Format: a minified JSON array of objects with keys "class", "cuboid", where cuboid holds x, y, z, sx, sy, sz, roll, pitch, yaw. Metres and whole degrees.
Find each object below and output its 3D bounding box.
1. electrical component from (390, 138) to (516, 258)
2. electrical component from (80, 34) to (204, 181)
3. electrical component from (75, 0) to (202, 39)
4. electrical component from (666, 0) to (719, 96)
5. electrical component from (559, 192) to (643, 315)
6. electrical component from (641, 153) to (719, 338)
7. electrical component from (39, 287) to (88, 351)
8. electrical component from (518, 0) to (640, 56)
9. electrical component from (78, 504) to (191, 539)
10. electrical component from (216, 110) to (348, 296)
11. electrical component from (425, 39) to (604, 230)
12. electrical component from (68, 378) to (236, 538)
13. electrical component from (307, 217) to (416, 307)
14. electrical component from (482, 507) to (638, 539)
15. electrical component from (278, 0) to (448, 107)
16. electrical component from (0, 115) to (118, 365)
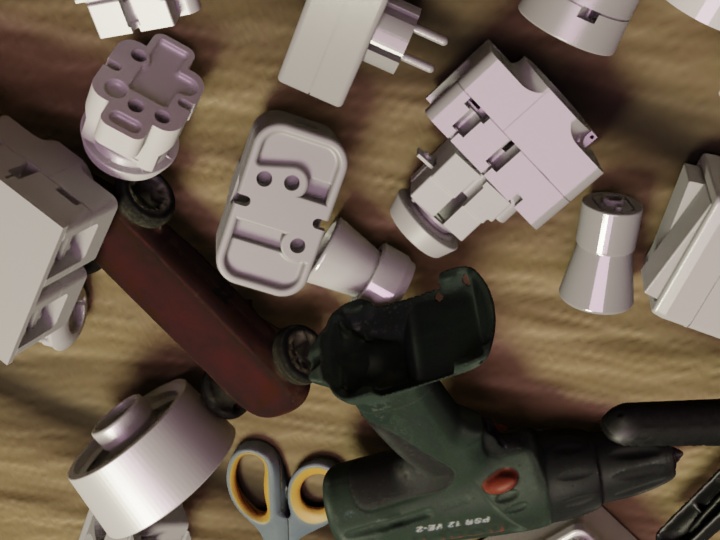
[{"class":"electrical component","cuboid":[0.051,-0.040,0.624,0.066,0.048,0.055,40,111,-15]},{"class":"electrical component","cuboid":[-0.126,-0.087,0.610,0.058,0.078,0.057,28,142,-8]},{"class":"electrical component","cuboid":[-0.125,-0.161,0.580,0.066,0.048,0.055,-7,127,13]},{"class":"electrical component","cuboid":[0.213,-0.115,0.547,0.138,0.052,0.073,24,121,-5]},{"class":"electrical component","cuboid":[0.143,-0.012,0.628,0.044,0.044,0.065,7,116,5]},{"class":"electrical component","cuboid":[0.197,-0.009,0.608,0.061,0.061,0.096,20,122,-3]},{"class":"electrical component","cuboid":[-0.214,0.025,0.707,0.062,0.048,0.048,11,122,10]},{"class":"electrical component","cuboid":[0.116,-0.143,0.547,0.055,0.055,0.047,23,118,-5]},{"class":"electrical component","cuboid":[-0.173,0.212,0.795,0.063,0.078,0.121,5,127,-29]},{"class":"electrical component","cuboid":[-0.047,-0.041,0.622,0.054,0.059,0.095,17,105,-13]},{"class":"electrical component","cuboid":[0.087,-0.077,0.586,0.056,0.050,0.089,-42,103,17]},{"class":"electrical component","cuboid":[-0.144,0.118,0.716,0.108,0.108,0.060,-31,105,24]},{"class":"electrical component","cuboid":[0.000,0.000,0.656,0.055,0.045,0.045,29,121,-9]},{"class":"electrical component","cuboid":[0.146,0.223,0.757,0.109,0.056,0.109,-38,108,26]},{"class":"electrical component","cuboid":[0.008,-0.128,0.567,0.076,0.047,0.083,23,135,-5]},{"class":"electrical component","cuboid":[-0.241,-0.048,0.630,0.186,0.060,0.105,36,121,8]}]
